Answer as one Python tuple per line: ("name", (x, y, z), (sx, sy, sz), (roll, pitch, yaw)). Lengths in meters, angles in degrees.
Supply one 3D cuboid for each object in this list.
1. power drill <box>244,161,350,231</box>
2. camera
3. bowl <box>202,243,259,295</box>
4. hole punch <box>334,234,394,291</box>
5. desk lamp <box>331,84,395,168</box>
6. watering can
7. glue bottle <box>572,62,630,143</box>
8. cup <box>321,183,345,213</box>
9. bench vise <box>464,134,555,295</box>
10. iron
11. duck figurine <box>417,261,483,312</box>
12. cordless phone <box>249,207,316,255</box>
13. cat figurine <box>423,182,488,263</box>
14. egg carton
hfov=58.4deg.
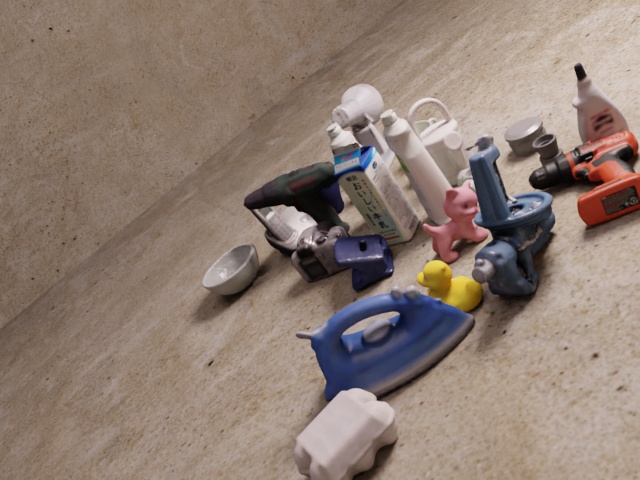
("power drill", (-0.035, -0.075, 1.366), (0.229, 0.209, 0.075), (-33, 24, 8))
("camera", (0.012, 0.005, 1.290), (0.143, 0.101, 0.137), (-22, 28, 29))
("bowl", (-0.217, 0.088, 1.479), (0.167, 0.075, 0.167), (-29, 25, 15))
("hole punch", (0.088, 0.029, 1.154), (0.101, 0.091, 0.108), (-29, 25, 16))
("desk lamp", (0.118, -0.299, 1.562), (0.117, 0.214, 0.203), (-19, 29, 34))
("watering can", (0.264, -0.220, 1.243), (0.101, 0.194, 0.172), (-45, 25, -18))
("glue bottle", (0.480, -0.234, 1.005), (0.078, 0.173, 0.037), (-32, 24, 10))
("cup", (0.032, -0.121, 1.499), (0.118, 0.095, 0.091), (-37, 24, -2))
("bench vise", (0.279, -0.037, 0.858), (0.121, 0.220, 0.207), (-19, 29, 34))
("iron", (0.095, 0.138, 0.884), (0.258, 0.142, 0.118), (-31, 24, 11))
("duck figurine", (0.205, 0.071, 0.928), (0.104, 0.086, 0.078), (-8, 37, 47))
("cordless phone", (-0.097, -0.067, 1.464), (0.093, 0.185, 0.148), (-9, 36, 46))
("cat figurine", (0.244, -0.043, 1.042), (0.128, 0.118, 0.067), (-37, 24, -1))
("egg carton", (0.035, 0.279, 0.797), (0.150, 0.069, 0.107), (-44, 25, -16))
